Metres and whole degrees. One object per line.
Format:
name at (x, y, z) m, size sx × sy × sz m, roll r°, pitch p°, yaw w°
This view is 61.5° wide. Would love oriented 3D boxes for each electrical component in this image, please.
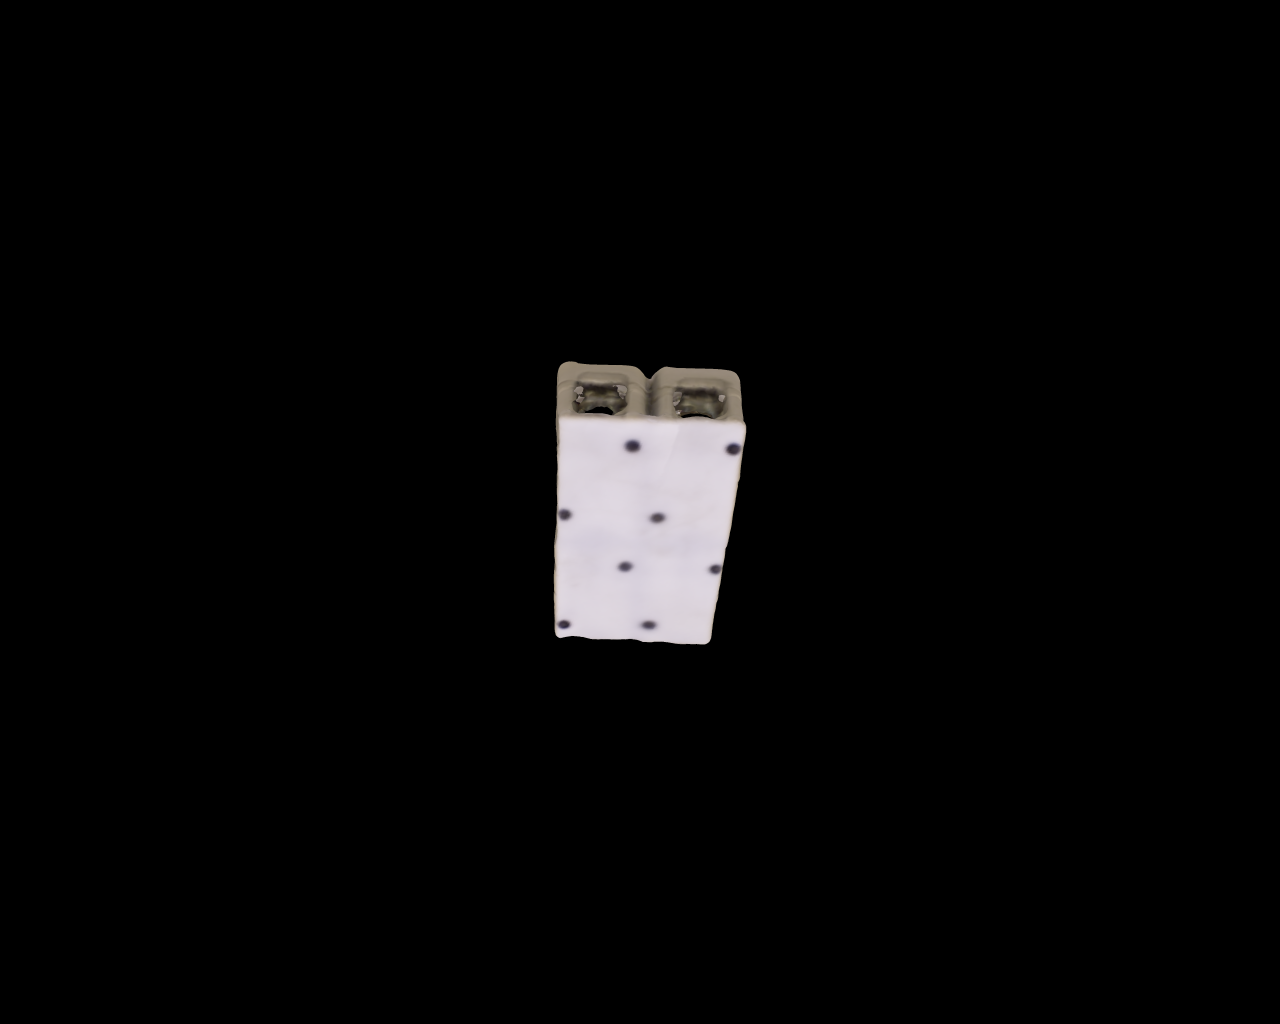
electrical component at (0.001, -0.003, 0.650) m, size 0.105 × 0.186 × 0.060 m, roll 2°, pitch 43°, yaw -2°
